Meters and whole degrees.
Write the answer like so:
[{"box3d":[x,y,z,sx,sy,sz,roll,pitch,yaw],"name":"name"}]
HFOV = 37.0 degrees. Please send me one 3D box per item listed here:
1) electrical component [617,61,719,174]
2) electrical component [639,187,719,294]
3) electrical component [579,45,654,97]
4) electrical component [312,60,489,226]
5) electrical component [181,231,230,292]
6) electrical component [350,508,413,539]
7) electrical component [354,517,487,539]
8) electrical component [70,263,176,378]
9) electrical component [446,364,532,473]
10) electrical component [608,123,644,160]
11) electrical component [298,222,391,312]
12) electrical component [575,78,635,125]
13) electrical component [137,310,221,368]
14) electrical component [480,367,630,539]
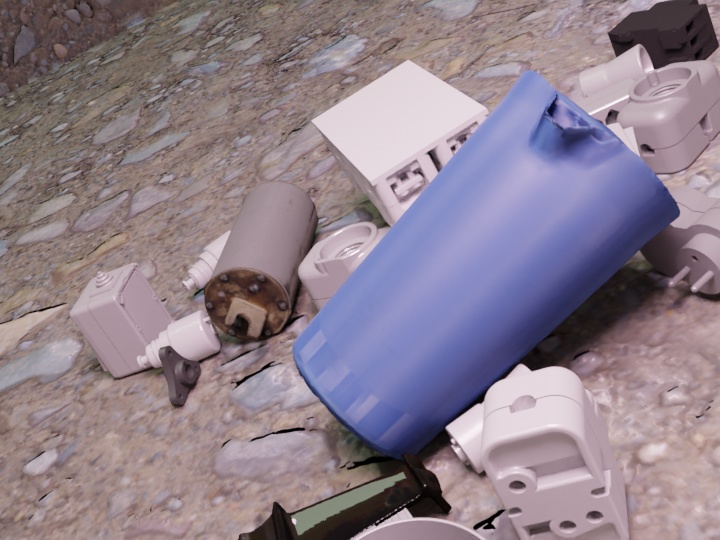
[{"box3d":[0.258,-0.130,0.886,0.054,0.059,0.095,5,41,49],"name":"electrical component"},{"box3d":[0.231,-0.009,0.696,0.074,0.052,0.138,-38,27,-21],"name":"electrical component"},{"box3d":[0.242,-0.181,1.020,0.065,0.044,0.044,-18,27,30],"name":"electrical component"},{"box3d":[0.040,-0.107,0.913,0.105,0.060,0.186,-32,28,-2],"name":"electrical component"},{"box3d":[-0.143,-0.006,1.069,0.078,0.040,0.040,-38,27,-21],"name":"electrical component"},{"box3d":[0.011,0.165,0.597,0.081,0.043,0.043,-31,26,-7],"name":"electrical component"},{"box3d":[0.033,0.176,0.531,0.099,0.064,0.099,-22,26,11],"name":"electrical component"},{"box3d":[-0.223,0.043,0.992,0.061,0.096,0.061,-19,27,20],"name":"electrical component"},{"box3d":[0.086,0.094,0.661,0.065,0.044,0.044,-35,26,-4],"name":"electrical component"},{"box3d":[0.195,-0.063,0.821,0.061,0.061,0.096,-22,26,12],"name":"electrical component"},{"box3d":[0.000,0.000,0.896,0.095,0.059,0.053,-10,31,33],"name":"electrical component"},{"box3d":[0.210,-0.134,0.955,0.083,0.047,0.075,-25,25,7],"name":"electrical component"},{"box3d":[-0.160,0.066,0.952,0.078,0.040,0.040,-24,26,7],"name":"electrical component"},{"box3d":[0.103,0.101,0.566,0.054,0.095,0.059,-18,27,20],"name":"electrical component"}]
